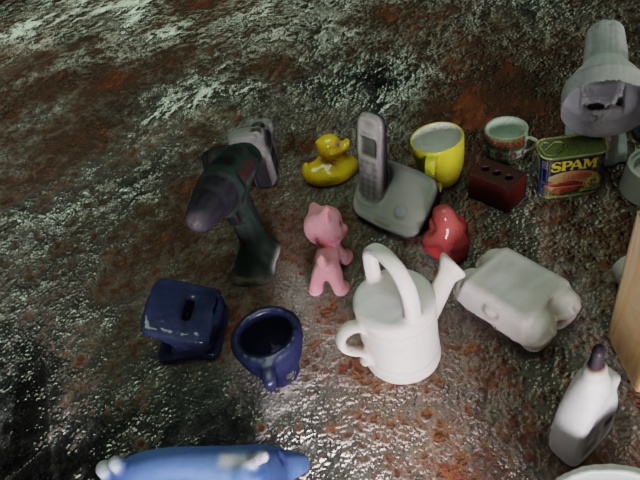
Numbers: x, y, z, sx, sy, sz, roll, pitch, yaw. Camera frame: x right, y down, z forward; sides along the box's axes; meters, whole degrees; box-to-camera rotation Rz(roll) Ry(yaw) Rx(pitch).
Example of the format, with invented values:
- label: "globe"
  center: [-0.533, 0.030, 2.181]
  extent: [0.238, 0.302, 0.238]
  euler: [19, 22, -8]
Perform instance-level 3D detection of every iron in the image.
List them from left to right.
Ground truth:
- label: "iron"
  center: [-0.148, 0.261, 0.609]
  extent: [0.258, 0.142, 0.118]
  euler: [-5, 43, 10]

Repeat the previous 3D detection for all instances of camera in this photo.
- label: "camera"
  center: [-0.155, -0.172, 1.107]
  extent: [0.136, 0.101, 0.143]
  euler: [-10, 42, 5]

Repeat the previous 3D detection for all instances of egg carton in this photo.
- label: "egg carton"
  center: [0.253, 0.075, 0.749]
  extent: [0.107, 0.069, 0.149]
  euler: [-36, 46, -22]

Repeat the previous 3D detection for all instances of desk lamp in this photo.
- label: "desk lamp"
  center: [0.441, -0.219, 0.905]
  extent: [0.117, 0.214, 0.203]
  euler: [4, 45, 20]

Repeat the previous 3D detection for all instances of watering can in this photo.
- label: "watering can"
  center: [0.096, 0.076, 0.699]
  extent: [0.100, 0.194, 0.173]
  euler: [24, 54, 35]

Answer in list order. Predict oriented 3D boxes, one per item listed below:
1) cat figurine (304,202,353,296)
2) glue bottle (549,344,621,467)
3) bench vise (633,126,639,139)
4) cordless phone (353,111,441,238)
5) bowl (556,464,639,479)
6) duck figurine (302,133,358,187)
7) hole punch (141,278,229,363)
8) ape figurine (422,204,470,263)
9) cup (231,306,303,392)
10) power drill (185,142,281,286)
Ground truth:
- label: "cat figurine"
  center: [0.008, 0.003, 0.860]
  extent: [0.067, 0.118, 0.128]
  euler: [-5, 43, 11]
- label: "glue bottle"
  center: [0.271, 0.159, 0.576]
  extent: [0.078, 0.173, 0.037]
  euler: [-34, 45, -20]
- label: "bench vise"
  center: [0.557, -0.226, 0.875]
  extent: [0.122, 0.220, 0.206]
  euler: [-30, 44, -16]
- label: "cordless phone"
  center: [0.113, -0.104, 0.894]
  extent: [0.147, 0.185, 0.094]
  euler: [26, 56, 36]
- label: "bowl"
  center: [0.271, 0.293, 0.506]
  extent: [0.167, 0.075, 0.167]
  euler: [-8, 42, 8]
- label: "duck figurine"
  center: [0.014, -0.153, 1.049]
  extent: [0.104, 0.086, 0.077]
  euler: [-18, 42, -3]
- label: "hole punch"
  center: [-0.190, 0.110, 0.821]
  extent: [0.101, 0.091, 0.108]
  euler: [-7, 43, 9]
- label: "ape figurine"
  center: [0.187, -0.016, 0.849]
  extent: [0.078, 0.092, 0.076]
  euler: [-19, 42, -4]
- label: "cup"
  center: [-0.058, 0.156, 0.731]
  extent: [0.091, 0.095, 0.117]
  euler: [-13, 42, 2]
- label: "power drill"
  center: [-0.125, -0.033, 0.868]
  extent: [0.075, 0.209, 0.229]
  euler: [-3, 43, 13]
